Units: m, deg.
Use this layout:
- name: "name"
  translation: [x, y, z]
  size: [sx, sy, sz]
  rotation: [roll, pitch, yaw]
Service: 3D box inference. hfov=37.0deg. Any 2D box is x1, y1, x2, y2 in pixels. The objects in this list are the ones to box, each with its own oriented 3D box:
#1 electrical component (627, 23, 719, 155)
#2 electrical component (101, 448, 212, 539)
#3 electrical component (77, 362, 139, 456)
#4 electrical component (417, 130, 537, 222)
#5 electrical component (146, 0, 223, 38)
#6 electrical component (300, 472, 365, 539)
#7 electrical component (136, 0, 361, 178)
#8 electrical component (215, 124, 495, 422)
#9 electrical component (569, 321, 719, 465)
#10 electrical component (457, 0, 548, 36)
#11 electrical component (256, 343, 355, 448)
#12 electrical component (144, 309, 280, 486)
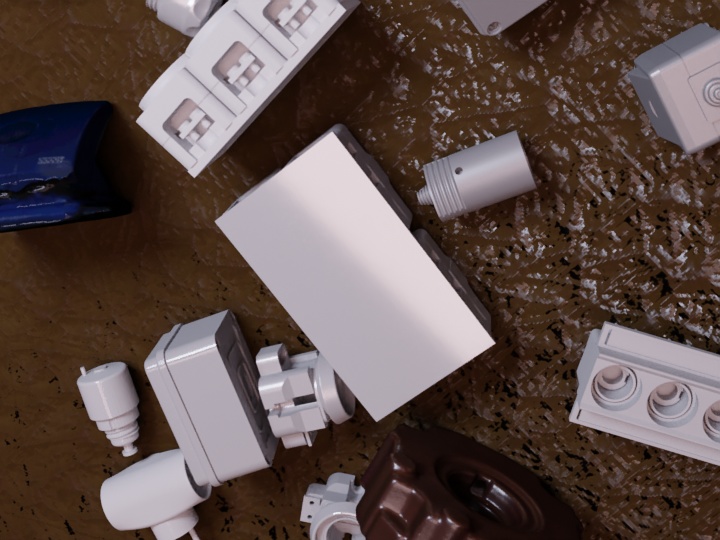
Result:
- name: "electrical component"
  translation: [0.217, -0.116, 0.700]
  size: [0.061, 0.096, 0.061]
  rotation: [-27, 102, 14]
- name: "electrical component"
  translation: [-0.155, 0.190, 0.863]
  size: [0.077, 0.044, 0.079]
  rotation: [-22, 103, 13]
- name: "electrical component"
  translation: [-0.193, 0.109, 0.845]
  size: [0.040, 0.040, 0.078]
  rotation: [-13, 105, 10]
- name: "electrical component"
  translation: [0.079, -0.064, 0.759]
  size: [0.081, 0.043, 0.043]
  rotation: [-20, 104, 12]
- name: "electrical component"
  translation: [-0.129, -0.191, 0.744]
  size: [0.062, 0.043, 0.043]
  rotation: [28, 108, -1]
- name: "electrical component"
  translation: [-0.008, 0.198, 0.843]
  size: [0.078, 0.057, 0.058]
  rotation: [11, 108, 3]
- name: "electrical component"
  translation: [-0.077, -0.145, 0.728]
  size: [0.062, 0.089, 0.150]
  rotation: [43, 107, -7]
- name: "electrical component"
  translation: [0.000, 0.000, 0.779]
  size: [0.105, 0.060, 0.186]
  rotation: [-35, 100, 15]
- name: "electrical component"
  translation: [0.222, 0.086, 0.779]
  size: [0.121, 0.063, 0.078]
  rotation: [16, 108, 1]
- name: "electrical component"
  translation: [0.094, -0.221, 0.677]
  size: [0.109, 0.056, 0.109]
  rotation: [-32, 137, 15]
- name: "electrical component"
  translation: [-0.038, 0.092, 0.813]
  size: [0.057, 0.058, 0.078]
  rotation: [-13, 105, 13]
- name: "electrical component"
  translation: [-0.110, 0.096, 0.812]
  size: [0.057, 0.078, 0.113]
  rotation: [-19, 104, 8]
